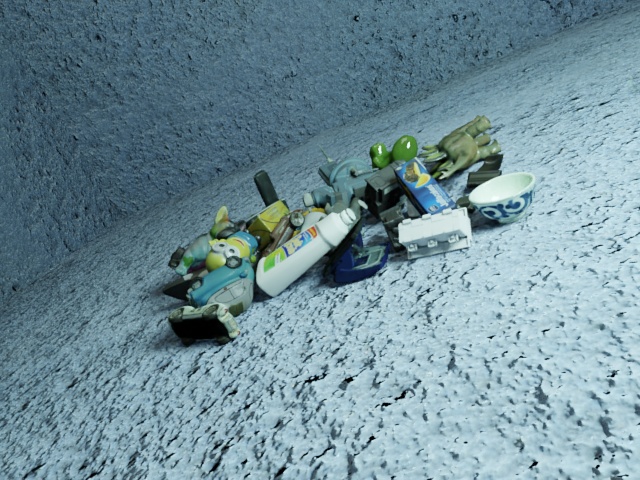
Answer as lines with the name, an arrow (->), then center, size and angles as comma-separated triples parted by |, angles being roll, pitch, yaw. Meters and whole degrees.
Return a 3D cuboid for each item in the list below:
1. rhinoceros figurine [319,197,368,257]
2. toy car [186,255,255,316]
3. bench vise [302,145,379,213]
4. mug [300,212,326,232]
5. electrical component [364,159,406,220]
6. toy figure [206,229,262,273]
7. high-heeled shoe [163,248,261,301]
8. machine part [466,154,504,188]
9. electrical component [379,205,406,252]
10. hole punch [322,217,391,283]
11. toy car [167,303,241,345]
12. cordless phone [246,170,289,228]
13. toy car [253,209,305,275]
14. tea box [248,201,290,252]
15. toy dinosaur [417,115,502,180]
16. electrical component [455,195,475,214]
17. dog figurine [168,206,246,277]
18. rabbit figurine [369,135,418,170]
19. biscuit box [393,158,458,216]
rhinoceros figurine -> 0.052, -0.033, 1.234 | 0.073, 0.112, 0.190 | 112, -177, -45
toy car -> -0.199, 0.113, 1.156 | 0.162, 0.109, 0.103 | -28, 55, -28
bench vise -> 0.045, -0.148, 1.404 | 0.224, 0.128, 0.241 | -27, 36, -3
mug -> -0.003, -0.004, 1.294 | 0.110, 0.080, 0.107 | 15, 36, 5
electrical component -> 0.164, -0.113, 1.281 | 0.115, 0.134, 0.058 | -29, 56, -17
toy figure -> -0.201, 0.033, 1.272 | 0.082, 0.089, 0.180 | 6, 18, 16
high-heeled shoe -> -0.272, 0.075, 1.369 | 0.249, 0.086, 0.145 | -5, 40, 7
machine part -> 0.384, -0.155, 1.231 | 0.084, 0.039, 0.139 | -7, 25, 37
electrical component -> 0.159, -0.029, 1.131 | 0.048, 0.074, 0.119 | -24, 15, 9
hole punch -> 0.075, 0.032, 1.079 | 0.115, 0.092, 0.142 | -48, 8, 31
toy car -> -0.239, 0.171, 1.099 | 0.202, 0.073, 0.056 | -11, 24, 39
cordless phone -> -0.176, -0.105, 1.621 | 0.146, 0.184, 0.089 | -32, 23, -21
toy car -> -0.102, 0.009, 1.289 | 0.202, 0.053, 0.089 | -63, 16, -13
tea box -> -0.150, -0.022, 1.442 | 0.098, 0.068, 0.169 | -41, 0, -42
toy dinosaur -> 0.359, -0.228, 1.388 | 0.199, 0.105, 0.471 | -28, 7, 17
electrical component -> 0.315, -0.078, 1.138 | 0.063, 0.021, 0.094 | -12, 23, 38
dog figurine -> -0.299, 0.014, 1.453 | 0.219, 0.108, 0.192 | -55, 28, -9
rabbit figurine -> 0.199, -0.208, 1.434 | 0.170, 0.121, 0.159 | 125, 158, -68
biscuit box -> 0.224, -0.094, 1.133 | 0.059, 0.062, 0.203 | -27, 39, 1
